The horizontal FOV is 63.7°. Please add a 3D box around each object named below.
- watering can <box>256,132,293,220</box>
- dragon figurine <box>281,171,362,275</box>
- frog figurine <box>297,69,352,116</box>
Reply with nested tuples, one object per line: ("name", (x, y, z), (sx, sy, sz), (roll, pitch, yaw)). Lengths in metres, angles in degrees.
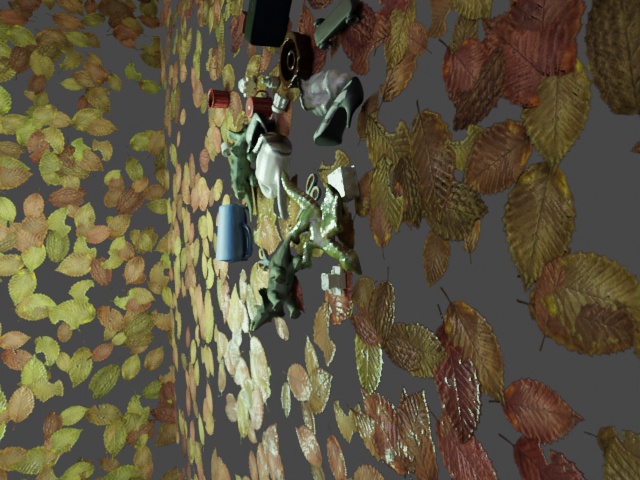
("watering can", (-0.149, -0.235, 1.772), (0.104, 0.220, 0.354), (1, 33, -27))
("dragon figurine", (0.004, -0.073, 1.460), (0.123, 0.415, 0.238), (-14, -19, -35))
("frog figurine", (0.027, -0.431, 1.471), (0.158, 0.141, 0.120), (-16, -44, 22))
